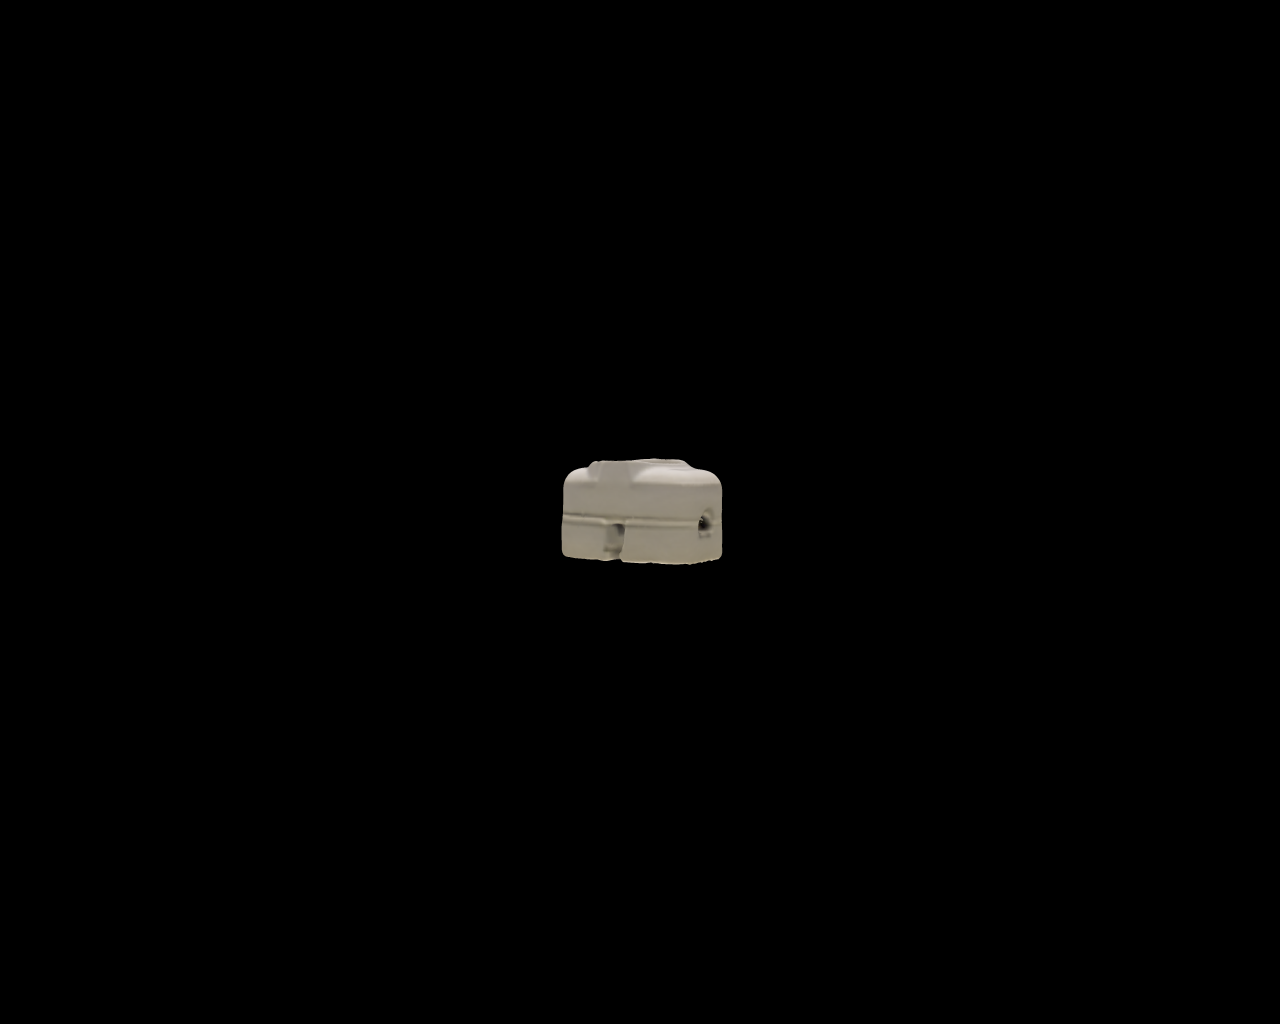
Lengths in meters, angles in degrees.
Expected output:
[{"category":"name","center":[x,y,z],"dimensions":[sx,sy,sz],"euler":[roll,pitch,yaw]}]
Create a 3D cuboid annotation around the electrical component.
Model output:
[{"category":"electrical component","center":[0.001,-0.003,0.650],"dimensions":[0.095,0.059,0.054],"euler":[3,5,37]}]
